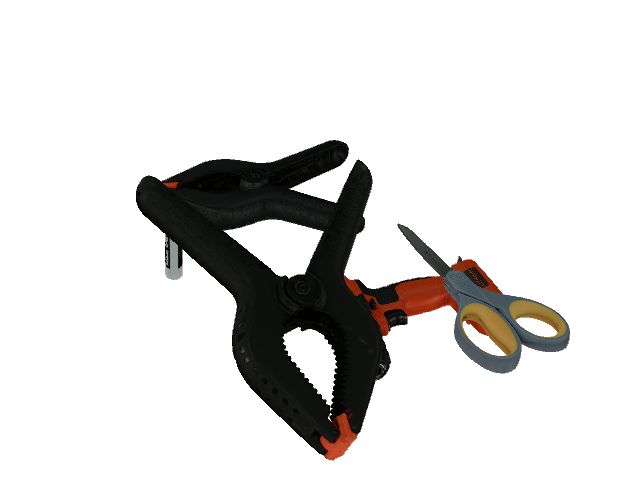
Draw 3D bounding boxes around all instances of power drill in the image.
[{"bbox_3d":[0.096,0.079,1.125,0.187,0.057,0.184,-7,28,-13],"label":"power drill"}]

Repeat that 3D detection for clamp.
[{"bbox_3d":[-0.027,0.035,0.669,0.164,0.210,0.036,-1,-32,-18],"label":"clamp"},{"bbox_3d":[-0.047,-0.047,0.889,0.171,0.039,0.120,3,32,1],"label":"clamp"}]

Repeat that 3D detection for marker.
[{"bbox_3d":[-0.153,-0.009,1.113,0.020,0.121,0.020,4,41,-3],"label":"marker"}]

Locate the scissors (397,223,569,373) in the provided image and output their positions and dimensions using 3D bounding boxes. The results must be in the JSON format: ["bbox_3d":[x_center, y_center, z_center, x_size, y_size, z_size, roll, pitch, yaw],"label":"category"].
[{"bbox_3d":[0.129,0.037,0.848,0.096,0.016,0.202,-1,32,-10],"label":"scissors"}]
